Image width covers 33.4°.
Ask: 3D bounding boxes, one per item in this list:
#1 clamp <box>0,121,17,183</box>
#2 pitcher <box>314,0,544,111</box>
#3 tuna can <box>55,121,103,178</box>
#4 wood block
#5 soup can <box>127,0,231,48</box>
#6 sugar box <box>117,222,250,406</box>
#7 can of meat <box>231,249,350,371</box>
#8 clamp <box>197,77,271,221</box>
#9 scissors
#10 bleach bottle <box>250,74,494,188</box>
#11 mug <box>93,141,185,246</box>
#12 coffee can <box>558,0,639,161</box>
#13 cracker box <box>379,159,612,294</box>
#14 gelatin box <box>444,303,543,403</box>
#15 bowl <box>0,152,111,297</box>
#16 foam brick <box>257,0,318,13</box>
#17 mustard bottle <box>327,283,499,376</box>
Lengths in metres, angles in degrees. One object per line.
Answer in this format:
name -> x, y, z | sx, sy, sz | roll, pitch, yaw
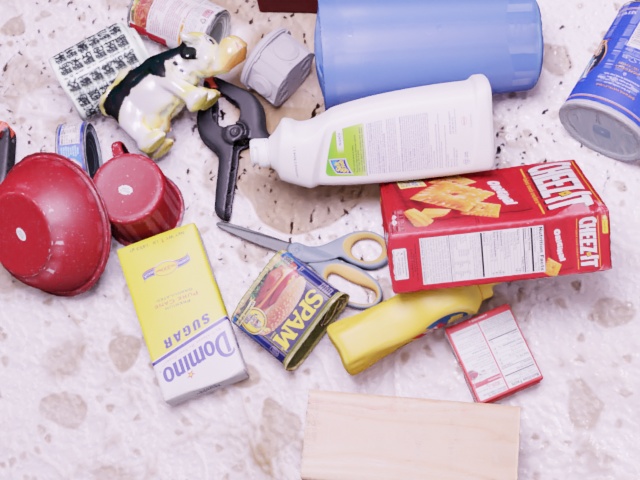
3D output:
clamp -> -0.406, -0.039, 1.209 | 0.165, 0.036, 0.210 | 36, 79, 13
pitcher -> 0.116, -0.200, 1.169 | 0.243, 0.149, 0.145 | -3, 41, 1
tuna can -> -0.267, -0.088, 1.185 | 0.034, 0.086, 0.086 | -6, 73, 1
wood block -> 0.090, 0.206, 1.065 | 0.206, 0.091, 0.090 | 4, 75, 6
soup can -> -0.162, -0.253, 1.234 | 0.102, 0.068, 0.068 | 25, 77, 11
sugar box -> -0.148, 0.079, 1.147 | 0.093, 0.048, 0.176 | -21, 72, -2
can of meat -> -0.033, 0.073, 1.126 | 0.084, 0.057, 0.102 | 38, 93, 16
clamp -> -0.080, -0.115, 1.201 | 0.120, 0.039, 0.171 | -18, 73, -1
scissors -> -0.008, 0.001, 1.172 | 0.202, 0.016, 0.096 | 35, 78, 13
bleach bottle -> 0.052, -0.110, 1.114 | 0.251, 0.068, 0.102 | -5, 109, 2
mug -> -0.205, -0.056, 1.172 | 0.093, 0.081, 0.117 | -18, 73, 0
coffee can -> 0.335, -0.171, 1.148 | 0.103, 0.103, 0.140 | 30, 78, 12
cracker box -> 0.171, -0.019, 1.085 | 0.214, 0.164, 0.072 | -7, 112, 4
gelatin box -> 0.180, 0.121, 1.113 | 0.073, 0.030, 0.089 | -23, 74, -3
bowl -> -0.301, -0.011, 1.137 | 0.162, 0.055, 0.162 | 8, 106, 28
foam brick -> -0.035, -0.300, 1.245 | 0.078, 0.053, 0.051 | 3, 74, 5
mustard bottle -> 0.103, 0.073, 1.099 | 0.191, 0.096, 0.058 | -27, 81, -3
